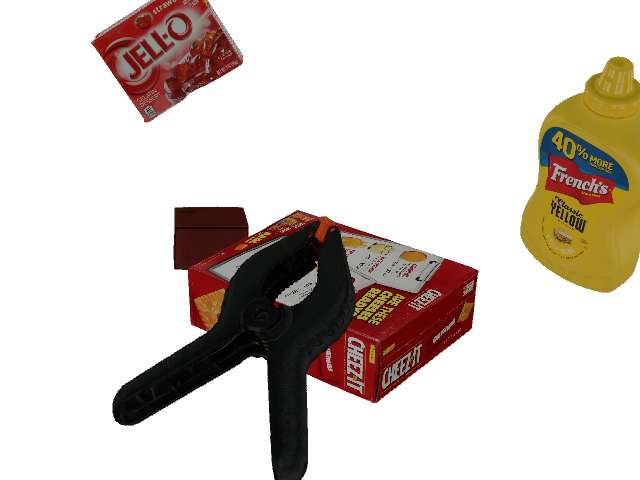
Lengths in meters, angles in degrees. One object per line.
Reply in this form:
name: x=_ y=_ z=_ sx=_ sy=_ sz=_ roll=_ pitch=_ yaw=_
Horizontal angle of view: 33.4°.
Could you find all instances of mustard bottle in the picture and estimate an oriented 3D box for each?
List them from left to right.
mustard bottle: x=0.208 y=-0.054 z=0.809 sx=0.058 sy=0.192 sz=0.096 roll=-30 pitch=52 yaw=-29

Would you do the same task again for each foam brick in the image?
foam brick: x=-0.119 y=-0.003 z=1.145 sx=0.078 sy=0.051 sz=0.053 roll=0 pitch=26 yaw=-8

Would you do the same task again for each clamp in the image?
clamp: x=-0.024 y=0.060 z=0.606 sx=0.120 sy=0.171 sz=0.039 roll=28 pitch=-26 yaw=25

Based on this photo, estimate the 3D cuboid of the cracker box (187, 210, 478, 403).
cracker box: x=0.011 y=0.054 z=0.979 sx=0.214 sy=0.072 sz=0.163 roll=19 pitch=32 yaw=33

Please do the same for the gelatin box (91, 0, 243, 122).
gelatin box: x=-0.113 y=-0.142 z=0.795 sx=0.089 sy=0.073 sz=0.030 roll=-30 pitch=20 yaw=9
